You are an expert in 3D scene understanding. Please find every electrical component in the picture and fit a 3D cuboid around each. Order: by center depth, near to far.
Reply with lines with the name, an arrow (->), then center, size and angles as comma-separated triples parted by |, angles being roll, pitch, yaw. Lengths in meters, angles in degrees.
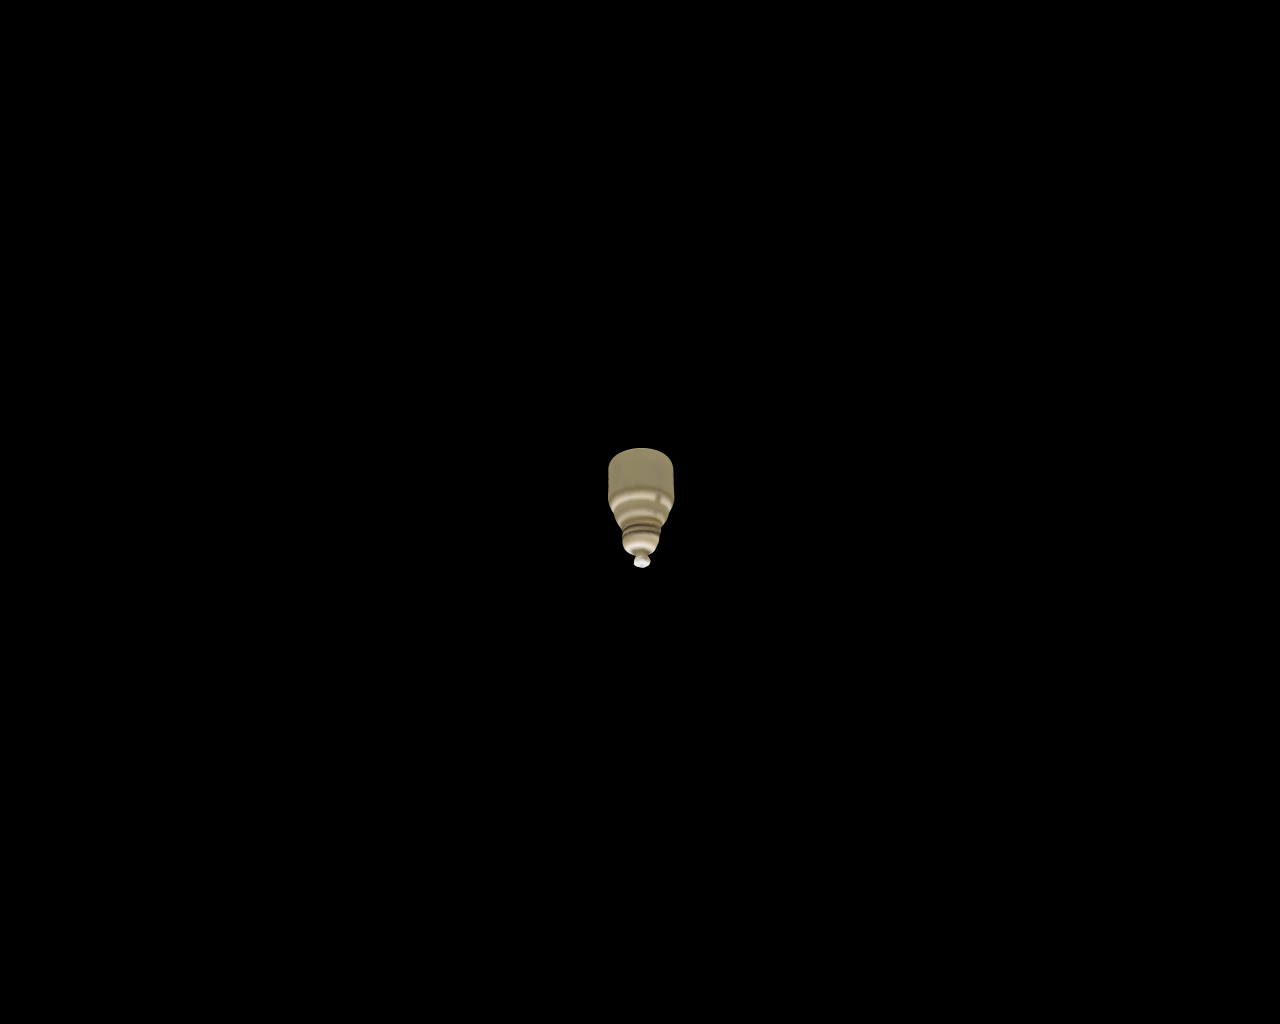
electrical component -> 0.001, -0.003, 0.650 | 0.040, 0.078, 0.040 | 0, -29, 0
